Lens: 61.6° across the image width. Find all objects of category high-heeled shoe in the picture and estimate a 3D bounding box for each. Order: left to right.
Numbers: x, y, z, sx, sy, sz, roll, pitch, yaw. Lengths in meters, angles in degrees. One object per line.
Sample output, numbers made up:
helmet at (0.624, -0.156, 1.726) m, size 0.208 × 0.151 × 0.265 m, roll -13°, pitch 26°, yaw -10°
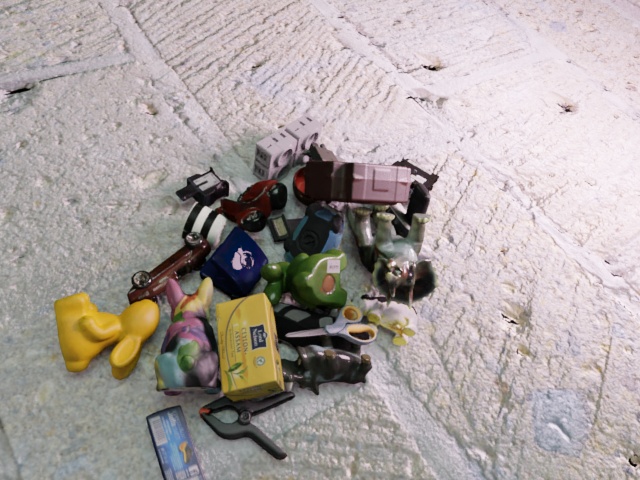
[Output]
high-heeled shoe at (-0.031, 0.169, 1.096) m, size 0.248 × 0.086 × 0.145 m, roll 9°, pitch 18°, yaw -28°

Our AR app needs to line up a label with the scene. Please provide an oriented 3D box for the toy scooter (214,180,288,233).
toy scooter at (-0.163, -0.081, 1.236) m, size 0.135 × 0.075 × 0.184 m, roll 6°, pitch 37°, yaw 22°

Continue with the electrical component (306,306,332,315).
electrical component at (0.006, 0.126, 1.148) m, size 0.063 × 0.021 × 0.094 m, roll 23°, pitch 51°, yaw 4°

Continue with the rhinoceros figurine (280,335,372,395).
rhinoceros figurine at (0.005, 0.236, 1.014) m, size 0.190 × 0.112 × 0.073 m, roll 5°, pitch 29°, yaw -25°

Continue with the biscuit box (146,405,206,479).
biscuit box at (-0.227, 0.376, 0.876) m, size 0.059 × 0.062 × 0.203 m, roll -16°, pitch 58°, yaw -23°

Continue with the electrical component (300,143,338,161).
electrical component at (0.000, -0.193, 1.300) m, size 0.078 × 0.045 × 0.102 m, roll 3°, pitch 48°, yaw -48°

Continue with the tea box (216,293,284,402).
tea box at (-0.126, 0.190, 0.959) m, size 0.098 × 0.068 × 0.170 m, roll -15°, pitch 57°, yaw 2°

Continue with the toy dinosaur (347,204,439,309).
toy dinosaur at (0.139, 0.025, 1.166) m, size 0.131 × 0.192 × 0.405 m, roll 1°, pitch 9°, yaw -14°

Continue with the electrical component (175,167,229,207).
electrical component at (-0.277, -0.114, 1.251) m, size 0.075 × 0.047 × 0.119 m, roll 39°, pitch 55°, yaw 18°

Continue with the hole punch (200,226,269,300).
hole punch at (-0.172, 0.049, 1.119) m, size 0.116 × 0.092 × 0.142 m, roll 33°, pitch 48°, yaw -3°

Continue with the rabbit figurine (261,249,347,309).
rabbit figurine at (-0.050, 0.087, 1.089) m, size 0.159 × 0.170 × 0.121 m, roll -11°, pitch 96°, yaw -45°

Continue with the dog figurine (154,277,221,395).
dog figurine at (-0.238, 0.166, 0.971) m, size 0.108 × 0.191 × 0.219 m, roll -4°, pitch 69°, yaw -8°

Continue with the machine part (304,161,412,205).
machine part at (0.080, -0.124, 1.175) m, size 0.201 × 0.087 × 0.202 m, roll 1°, pitch 9°, yaw -27°

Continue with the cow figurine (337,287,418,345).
cow figurine at (0.123, 0.147, 1.128) m, size 0.167 × 0.068 × 0.098 m, roll 22°, pitch 43°, yaw 0°

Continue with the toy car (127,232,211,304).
toy car at (-0.298, 0.065, 1.082) m, size 0.053 × 0.089 × 0.202 m, roll 33°, pitch 52°, yaw 18°

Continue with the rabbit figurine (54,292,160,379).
rabbit figurine at (-0.375, 0.163, 0.971) m, size 0.173 × 0.121 × 0.162 m, roll -12°, pitch 62°, yaw -22°

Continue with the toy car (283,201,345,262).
toy car at (-0.002, -0.004, 1.190) m, size 0.109 × 0.161 × 0.103 m, roll 29°, pitch 8°, yaw 18°

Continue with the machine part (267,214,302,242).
machine part at (-0.051, -0.034, 1.250) m, size 0.139 × 0.039 × 0.084 m, roll -14°, pitch 49°, yaw -20°

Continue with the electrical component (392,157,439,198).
electrical component at (0.227, -0.151, 1.369) m, size 0.115 × 0.058 × 0.134 m, roll 33°, pitch 35°, yaw 15°

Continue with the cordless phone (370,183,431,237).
cordless phone at (0.193, -0.087, 1.252) m, size 0.089 × 0.184 × 0.147 m, roll -19°, pitch 60°, yaw -20°
